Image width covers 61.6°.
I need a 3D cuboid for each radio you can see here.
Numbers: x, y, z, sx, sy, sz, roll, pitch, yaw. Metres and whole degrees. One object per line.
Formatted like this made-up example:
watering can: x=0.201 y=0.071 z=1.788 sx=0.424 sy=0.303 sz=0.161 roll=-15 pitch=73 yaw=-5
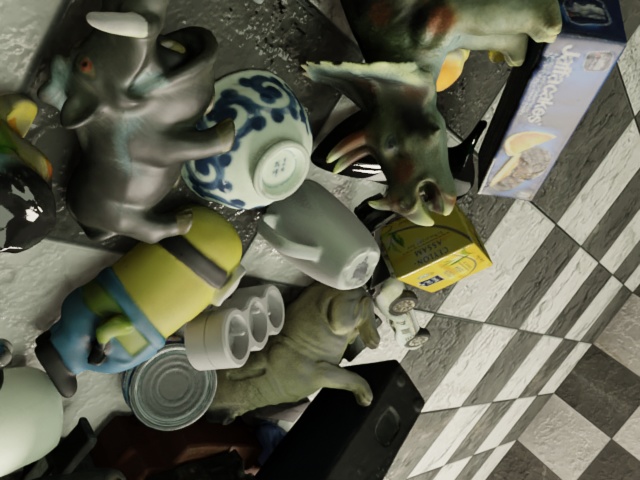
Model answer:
radio: x=0.023 y=0.243 z=0.639 sx=0.131 sy=0.073 sz=0.229 roll=-25 pitch=-166 yaw=45

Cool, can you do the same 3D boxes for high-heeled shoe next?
high-heeled shoe: x=0.081 y=-0.070 z=0.587 sx=0.249 sy=0.086 sz=0.145 roll=-11 pitch=149 yaw=-28

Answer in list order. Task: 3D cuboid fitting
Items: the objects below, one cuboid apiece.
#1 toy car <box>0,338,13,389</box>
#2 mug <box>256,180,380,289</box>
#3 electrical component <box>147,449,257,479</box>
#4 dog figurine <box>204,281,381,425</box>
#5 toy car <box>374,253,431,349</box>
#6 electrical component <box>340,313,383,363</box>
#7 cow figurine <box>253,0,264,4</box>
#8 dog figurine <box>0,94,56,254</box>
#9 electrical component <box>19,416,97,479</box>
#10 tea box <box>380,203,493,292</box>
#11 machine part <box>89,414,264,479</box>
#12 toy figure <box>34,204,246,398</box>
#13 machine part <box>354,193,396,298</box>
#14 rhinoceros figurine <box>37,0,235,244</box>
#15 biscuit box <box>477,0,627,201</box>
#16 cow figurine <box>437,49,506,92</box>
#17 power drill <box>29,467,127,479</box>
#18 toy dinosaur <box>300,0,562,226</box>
toy car: x=-0.275 y=0.073 z=0.304 sx=0.161 sy=0.109 sz=0.102 roll=-31 pitch=123 yaw=-38
mug: x=-0.001 y=-0.002 z=0.518 sx=0.109 sy=0.107 sz=0.080 roll=5 pitch=117 yaw=-51
electrical component: x=-0.138 y=0.278 z=0.524 sx=0.134 sy=0.058 sz=0.114 roll=0 pitch=120 yaw=-47
dog figurine: x=-0.043 y=0.111 z=0.600 sx=0.190 sy=0.121 sz=0.172 roll=5 pitch=79 yaw=-25
toy car: x=0.107 y=0.088 z=0.737 sx=0.056 sy=0.073 sz=0.201 roll=-20 pitch=143 yaw=7
electrical component: x=0.035 y=0.129 z=0.732 sx=0.102 sy=0.045 sz=0.078 roll=-48 pitch=116 yaw=-7
cow figurine: x=-0.080 y=-0.201 z=0.275 sx=0.195 sy=0.086 sz=0.127 roll=-11 pitch=124 yaw=-44
dog figurine: x=-0.230 y=-0.055 z=0.241 sx=0.108 sy=0.191 sz=0.219 roll=-58 pitch=178 yaw=6
electrical component: x=-0.237 y=0.219 z=0.498 sx=0.119 sy=0.075 sz=0.047 roll=-53 pitch=144 yaw=0
tea box: x=0.150 y=0.011 z=0.673 sx=0.098 sy=0.068 sz=0.169 roll=-29 pitch=160 yaw=19
machine part: x=-0.179 y=0.274 z=0.599 sx=0.201 sy=0.087 sz=0.201 roll=-52 pitch=143 yaw=3
toy figure: x=-0.141 y=0.044 z=0.435 sx=0.180 sy=0.082 sz=0.089 roll=-34 pitch=142 yaw=-16
machine part: x=0.055 y=0.005 z=0.600 sx=0.039 sy=0.084 sz=0.138 roll=-11 pitch=149 yaw=-8
rhinoceros figurine: x=-0.117 y=-0.080 z=0.342 sx=0.112 sy=0.073 sz=0.190 roll=4 pitch=135 yaw=-27
biscuit box: x=0.201 y=-0.120 z=0.493 sx=0.202 sy=0.059 sz=0.063 roll=92 pitch=8 yaw=-58
cow figurine: x=0.151 y=-0.219 z=0.510 sx=0.167 sy=0.098 sz=0.068 roll=-33 pitch=151 yaw=9
power drill: x=-0.282 y=0.221 z=0.369 sx=0.232 sy=0.086 sz=0.207 roll=-27 pitch=168 yaw=21
toy dinosaur: x=0.067 y=-0.218 z=0.381 sx=0.192 sy=0.131 sz=0.404 roll=-6 pitch=118 yaw=5
